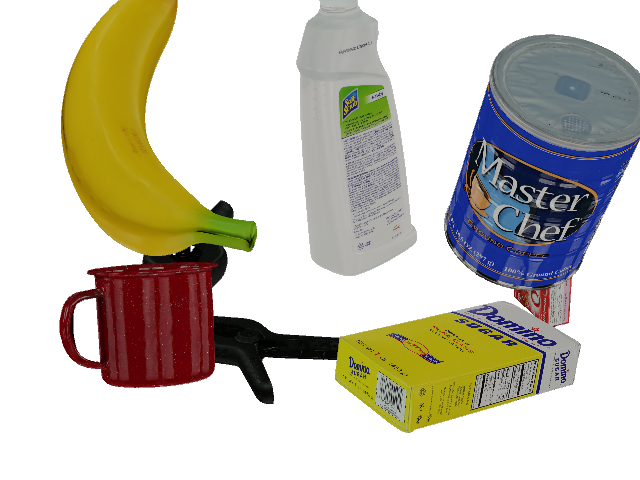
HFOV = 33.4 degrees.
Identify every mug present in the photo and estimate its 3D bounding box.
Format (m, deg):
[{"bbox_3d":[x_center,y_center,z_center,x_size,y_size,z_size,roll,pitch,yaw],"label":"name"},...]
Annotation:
[{"bbox_3d":[-0.128,0.060,0.758,0.117,0.081,0.093,-4,3,-35],"label":"mug"}]

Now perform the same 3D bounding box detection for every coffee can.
[{"bbox_3d":[0.147,-0.050,0.709,0.102,0.103,0.140,0,-41,-9],"label":"coffee can"}]

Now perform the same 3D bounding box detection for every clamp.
[{"bbox_3d":[-0.083,0.127,1.228,0.210,0.036,0.164,13,21,29],"label":"clamp"},{"bbox_3d":[-0.125,0.005,1.031,0.120,0.039,0.172,-16,33,-16],"label":"clamp"}]

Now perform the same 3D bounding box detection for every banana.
[{"bbox_3d":[-0.084,-0.056,0.486,0.069,0.037,0.198,-5,46,-17],"label":"banana"}]

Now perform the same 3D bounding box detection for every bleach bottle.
[{"bbox_3d":[0.029,-0.099,0.919,0.102,0.251,0.068,-28,36,-36],"label":"bleach bottle"}]

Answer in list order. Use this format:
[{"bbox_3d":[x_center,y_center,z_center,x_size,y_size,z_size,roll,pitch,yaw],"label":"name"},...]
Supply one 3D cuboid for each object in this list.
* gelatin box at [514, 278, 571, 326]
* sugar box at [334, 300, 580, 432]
[{"bbox_3d":[0.233,0.037,1.126,0.030,0.089,0.073,-13,29,-15],"label":"gelatin box"},{"bbox_3d":[0.110,0.094,0.842,0.175,0.048,0.093,-12,28,-33],"label":"sugar box"}]
